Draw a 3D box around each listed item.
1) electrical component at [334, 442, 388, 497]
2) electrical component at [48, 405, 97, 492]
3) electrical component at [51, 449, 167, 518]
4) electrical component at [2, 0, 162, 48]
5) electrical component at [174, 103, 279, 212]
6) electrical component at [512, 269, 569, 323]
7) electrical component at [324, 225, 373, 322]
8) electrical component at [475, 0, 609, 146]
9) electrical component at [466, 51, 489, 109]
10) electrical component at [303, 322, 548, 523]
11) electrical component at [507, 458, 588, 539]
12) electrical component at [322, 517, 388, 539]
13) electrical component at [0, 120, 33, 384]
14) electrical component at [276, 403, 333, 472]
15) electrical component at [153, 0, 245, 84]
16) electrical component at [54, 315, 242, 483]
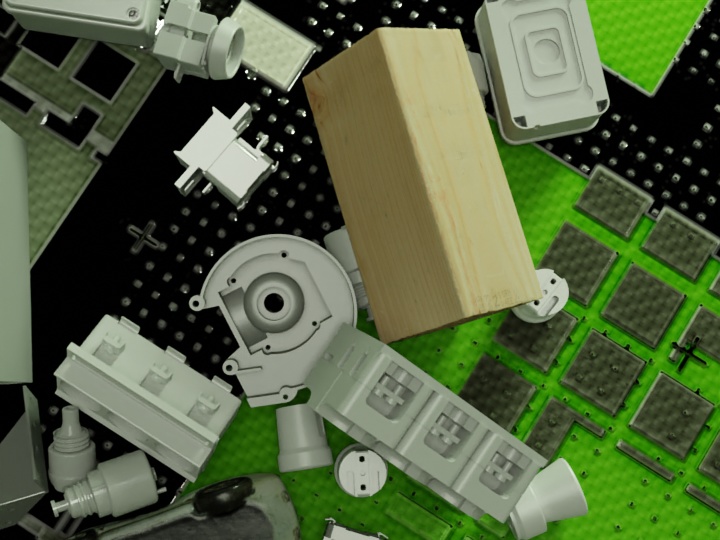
[{"bbox_3d":[0.001,0.148,0.790,0.040,0.046,0.040,0,83,-2],"label":"electrical component"},{"bbox_3d":[-0.210,0.129,0.785,0.035,0.035,0.061,1,105,-2],"label":"electrical component"},{"bbox_3d":[-0.181,0.157,0.768,0.078,0.040,0.040,-17,84,-19],"label":"electrical component"},{"bbox_3d":[-0.206,-0.235,0.823,0.109,0.056,0.108,8,83,-1],"label":"electrical component"},{"bbox_3d":[-0.101,-0.082,0.816,0.064,0.042,0.081,40,84,2],"label":"electrical component"},{"bbox_3d":[0.135,0.019,0.809,0.040,0.046,0.040,0,83,-2],"label":"electrical component"},{"bbox_3d":[0.000,0.000,0.810,0.040,0.040,0.078,-16,84,-4],"label":"electrical component"},{"bbox_3d":[0.138,-0.159,0.825,0.078,0.057,0.113,-12,84,-3],"label":"electrical component"},{"bbox_3d":[0.078,-0.134,0.827,0.043,0.043,0.062,-10,85,-3],"label":"electrical component"},{"bbox_3d":[0.041,0.109,0.751,0.150,0.089,0.061,36,84,-19],"label":"electrical component"},{"bbox_3d":[0.133,0.169,0.793,0.055,0.045,0.045,-22,85,-4],"label":"electrical component"},{"bbox_3d":[-0.011,0.218,0.785,0.081,0.042,0.063,16,79,-1],"label":"electrical component"},{"bbox_3d":[-0.282,-0.011,0.771,0.060,0.105,0.186,-3,83,-2],"label":"electrical component"},{"bbox_3d":[-0.043,0.124,0.796,0.040,0.040,0.046,-8,79,-3],"label":"electrical component"},{"bbox_3d":[-0.121,-0.173,0.825,0.055,0.048,0.066,16,83,8],"label":"electrical component"},{"bbox_3d":[-0.153,0.091,0.783,0.121,0.078,0.063,32,62,2],"label":"electrical component"}]
